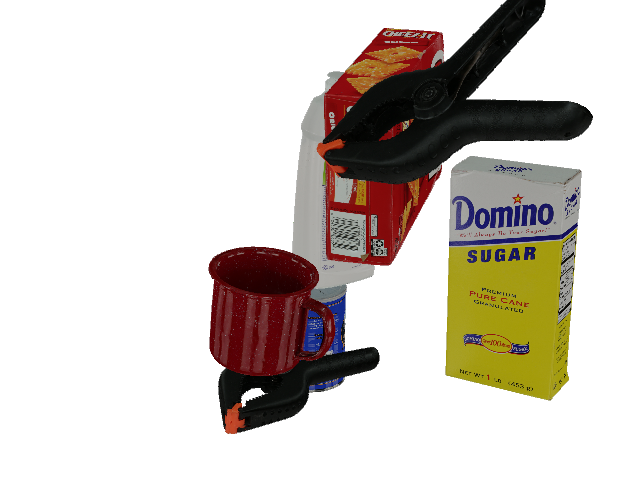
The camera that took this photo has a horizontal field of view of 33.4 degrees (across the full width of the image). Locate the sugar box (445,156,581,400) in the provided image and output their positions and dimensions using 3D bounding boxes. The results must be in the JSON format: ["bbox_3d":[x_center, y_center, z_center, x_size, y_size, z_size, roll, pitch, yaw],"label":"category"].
[{"bbox_3d":[0.147,0.028,0.825,0.093,0.176,0.048,10,24,30],"label":"sugar box"}]

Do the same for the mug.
[{"bbox_3d":[-0.041,0.065,0.901,0.117,0.081,0.093,17,26,21],"label":"mug"}]

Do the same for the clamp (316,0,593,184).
[{"bbox_3d":[0.081,-0.076,0.656,0.172,0.120,0.039,-32,-49,14],"label":"clamp"}]

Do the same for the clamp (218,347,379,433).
[{"bbox_3d":[-0.036,0.142,1.123,0.165,0.036,0.209,12,26,13],"label":"clamp"}]

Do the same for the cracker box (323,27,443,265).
[{"bbox_3d":[0.066,-0.096,1.023,0.072,0.164,0.213,7,28,17],"label":"cracker box"}]

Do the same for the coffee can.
[{"bbox_3d":[-0.015,0.128,1.502,0.103,0.140,0.103,0,19,0],"label":"coffee can"}]

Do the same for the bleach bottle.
[{"bbox_3d":[0.021,-0.072,1.241,0.102,0.251,0.068,-13,30,-32],"label":"bleach bottle"}]
